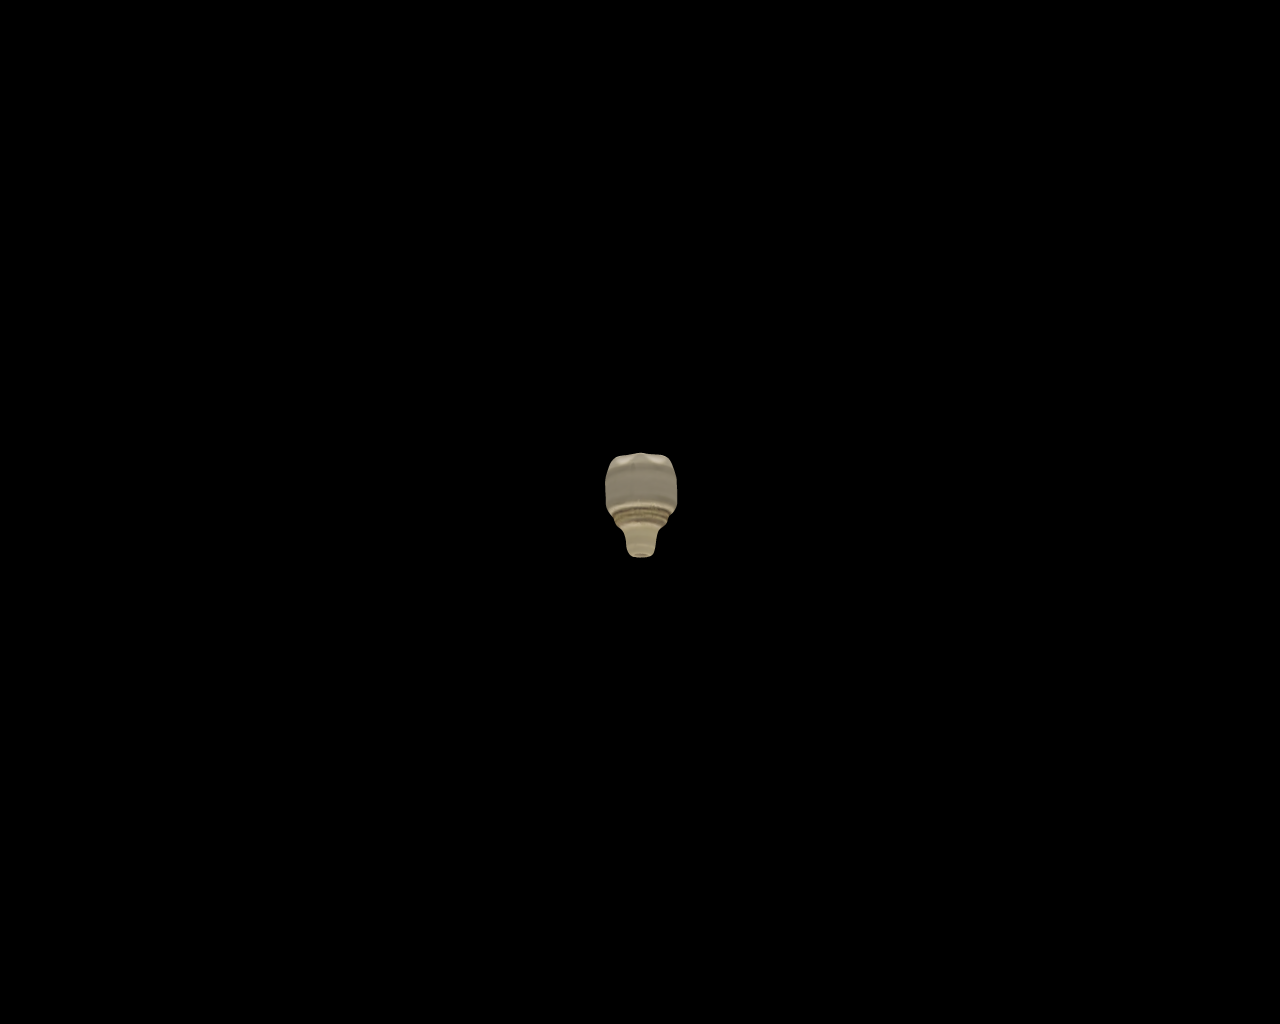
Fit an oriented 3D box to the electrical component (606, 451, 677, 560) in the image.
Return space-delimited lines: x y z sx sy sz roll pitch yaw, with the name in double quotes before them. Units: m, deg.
"electrical component" 0.001 -0.003 0.650 0.043 0.062 0.043 0 -16 0
